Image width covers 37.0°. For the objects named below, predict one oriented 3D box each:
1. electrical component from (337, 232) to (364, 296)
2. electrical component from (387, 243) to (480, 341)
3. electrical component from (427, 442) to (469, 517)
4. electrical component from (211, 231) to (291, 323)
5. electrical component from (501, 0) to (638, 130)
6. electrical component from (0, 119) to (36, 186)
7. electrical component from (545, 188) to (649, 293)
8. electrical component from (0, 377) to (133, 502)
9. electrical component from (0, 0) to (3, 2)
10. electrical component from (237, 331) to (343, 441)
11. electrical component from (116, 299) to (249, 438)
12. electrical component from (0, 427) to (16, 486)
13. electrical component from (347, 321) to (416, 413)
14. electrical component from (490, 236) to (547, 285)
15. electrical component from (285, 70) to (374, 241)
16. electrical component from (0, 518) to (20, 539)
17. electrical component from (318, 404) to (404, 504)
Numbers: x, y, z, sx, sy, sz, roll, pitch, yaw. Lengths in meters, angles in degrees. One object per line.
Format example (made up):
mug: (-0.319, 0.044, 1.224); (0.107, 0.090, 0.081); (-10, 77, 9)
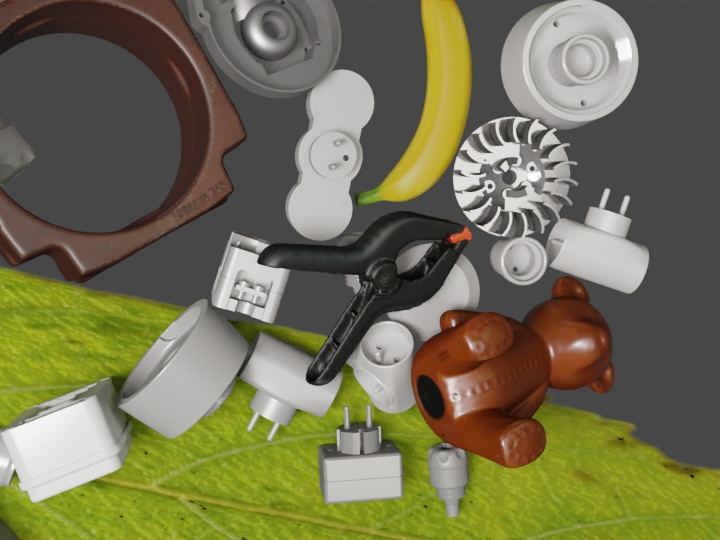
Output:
electrical component: (0.000, 0.000, 0.895); (0.035, 0.035, 0.061); (-6, 99, -7)
electrical component: (0.056, 0.017, 0.895); (0.080, 0.051, 0.080); (-1, 95, -8)
electrical component: (0.077, 0.181, 0.922); (0.035, 0.035, 0.061); (-7, 98, -7)
electrical component: (-0.086, 0.003, 0.854); (0.050, 0.089, 0.055); (18, 93, -9)
electrical component: (0.177, -0.172, 0.890); (0.108, 0.060, 0.108); (-1, 95, -8)
electrical component: (-0.288, -0.100, 0.841); (0.043, 0.043, 0.062); (-38, 98, -3)
electrical component: (0.207, -0.029, 0.916); (0.077, 0.044, 0.079); (18, 92, -9)
electrical component: (-0.224, 0.130, 0.835); (0.078, 0.113, 0.057); (-21, 95, -6)
electrical component: (-0.280, -0.253, 0.818); (0.108, 0.060, 0.108); (-1, 95, -8)
electrical component: (-0.066, 0.102, 0.889); (0.077, 0.044, 0.079); (27, 91, -9)
electrical component: (-0.134, 0.083, 0.849); (0.060, 0.108, 0.108); (42, 88, -15)
electrical component: (-0.300, 0.145, 0.860); (0.055, 0.045, 0.045); (21, 92, -10)
electrical component: (0.012, 0.071, 0.888); (0.079, 0.077, 0.044); (34, 66, 27)
electrical component: (0.132, -0.009, 0.906); (0.040, 0.046, 0.040); (-1, 95, -8)
electrical component: (-0.023, -0.092, 0.863); (0.052, 0.074, 0.138); (11, 94, -9)
electrical component: (-0.327, 0.213, 0.840); (0.062, 0.089, 0.150); (-40, 99, -3)
electrical component: (-0.001, 0.150, 0.901); (0.066, 0.047, 0.076); (-3, 96, -8)
